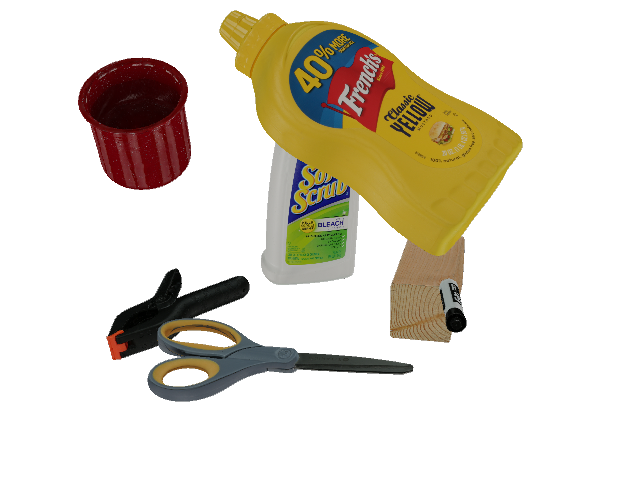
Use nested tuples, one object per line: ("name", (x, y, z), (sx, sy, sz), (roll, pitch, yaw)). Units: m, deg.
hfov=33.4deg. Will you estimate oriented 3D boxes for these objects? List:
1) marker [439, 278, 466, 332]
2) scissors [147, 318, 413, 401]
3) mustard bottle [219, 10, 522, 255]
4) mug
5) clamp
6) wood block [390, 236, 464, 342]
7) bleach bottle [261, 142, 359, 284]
("marker", (0.124, 0.061, 1.002), (0.020, 0.020, 0.121), (0, 13, 4))
("scissors", (-0.041, 0.099, 0.796), (0.202, 0.016, 0.096), (12, 36, 22))
("mustard bottle", (0.020, -0.078, 0.639), (0.192, 0.096, 0.058), (35, -34, 8))
("mug", (-0.161, -0.107, 0.939), (0.093, 0.117, 0.081), (-15, -38, -10))
("clamp", (-0.159, 0.077, 1.164), (0.120, 0.039, 0.171), (-6, 25, 32))
("wood block", (0.166, 0.068, 1.630), (0.091, 0.090, 0.206), (4, 22, 11))
("bleach bottle", (-0.010, -0.080, 1.089), (0.102, 0.251, 0.068), (-5, 27, -12))
